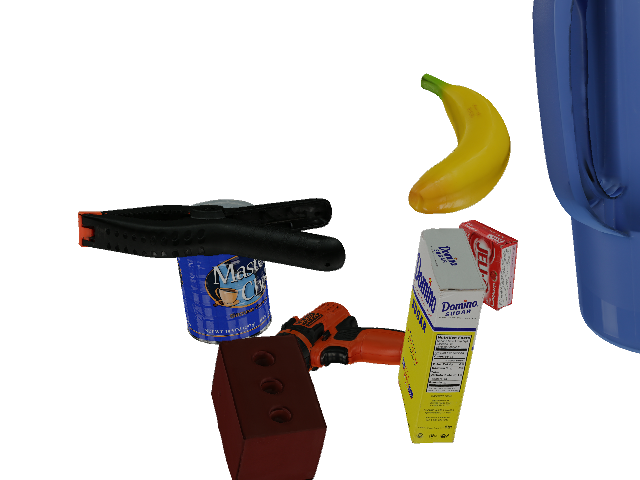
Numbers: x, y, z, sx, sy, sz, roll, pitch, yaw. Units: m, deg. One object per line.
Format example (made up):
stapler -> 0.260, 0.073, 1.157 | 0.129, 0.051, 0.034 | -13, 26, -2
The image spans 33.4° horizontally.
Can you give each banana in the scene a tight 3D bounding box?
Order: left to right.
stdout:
banana -> 0.101, -0.064, 0.757 | 0.069, 0.037, 0.197 | 6, 31, 4

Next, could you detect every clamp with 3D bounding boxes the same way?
clamp -> -0.081, -0.006, 0.824 | 0.209, 0.036, 0.164 | -1, 13, -10

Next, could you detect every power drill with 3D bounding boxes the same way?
power drill -> 0.035, 0.122, 1.107 | 0.188, 0.057, 0.184 | 9, 24, 27

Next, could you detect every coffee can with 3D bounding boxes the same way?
coffee can -> -0.115, 0.036, 1.250 | 0.103, 0.140, 0.103 | -4, 25, 2

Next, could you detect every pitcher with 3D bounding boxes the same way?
pitcher -> 0.181, -0.061, 0.560 | 0.149, 0.243, 0.145 | -5, 22, 5

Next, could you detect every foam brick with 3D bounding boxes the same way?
foam brick -> -0.034, 0.106, 0.665 | 0.053, 0.051, 0.078 | -3, 44, -19

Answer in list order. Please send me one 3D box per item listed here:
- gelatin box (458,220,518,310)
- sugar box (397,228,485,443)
gelatin box -> 0.198, 0.028, 1.279 | 0.030, 0.089, 0.073 | -18, 32, -31
sugar box -> 0.104, 0.086, 0.947 | 0.048, 0.176, 0.093 | -1, 34, -6
